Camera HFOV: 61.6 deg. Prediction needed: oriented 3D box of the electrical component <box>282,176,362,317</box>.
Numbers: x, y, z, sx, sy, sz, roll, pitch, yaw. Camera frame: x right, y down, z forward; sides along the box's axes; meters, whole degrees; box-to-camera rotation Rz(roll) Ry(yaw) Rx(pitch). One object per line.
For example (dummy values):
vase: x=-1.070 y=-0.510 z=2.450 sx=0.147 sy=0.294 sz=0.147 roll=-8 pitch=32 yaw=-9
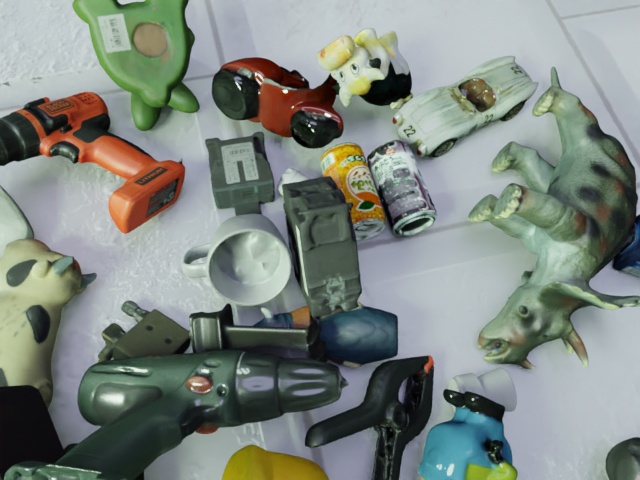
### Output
electrical component: x=-0.001 y=-0.002 z=0.561 sx=0.058 sy=0.114 sz=0.134 roll=-9 pitch=24 yaw=-9

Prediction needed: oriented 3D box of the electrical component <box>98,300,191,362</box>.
electrical component: x=-0.179 y=0.116 z=0.550 sx=0.102 sy=0.045 sz=0.078 roll=27 pitch=40 yaw=6

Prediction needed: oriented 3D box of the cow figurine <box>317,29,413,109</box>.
cow figurine: x=0.059 y=-0.198 z=0.651 sx=0.167 sy=0.068 sz=0.098 roll=-31 pitch=94 yaw=-56

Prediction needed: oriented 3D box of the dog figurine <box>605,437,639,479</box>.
dog figurine: x=0.290 y=0.289 z=0.469 sx=0.219 sy=0.108 sz=0.191 roll=-20 pitch=68 yaw=-15

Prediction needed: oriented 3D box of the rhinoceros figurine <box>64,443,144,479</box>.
rhinoceros figurine: x=-0.175 y=0.262 z=0.473 sx=0.112 sy=0.073 sz=0.190 roll=-15 pitch=66 yaw=-21

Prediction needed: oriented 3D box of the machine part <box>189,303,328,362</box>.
machine part: x=-0.063 y=0.105 z=0.521 sx=0.139 sy=0.039 sz=0.084 roll=1 pitch=87 yaw=13

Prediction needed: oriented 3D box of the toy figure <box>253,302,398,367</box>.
toy figure: x=0.004 y=0.099 z=0.559 sx=0.155 sy=0.057 sz=0.064 roll=0 pitch=61 yaw=4

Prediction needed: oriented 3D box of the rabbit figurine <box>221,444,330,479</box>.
rabbit figurine: x=-0.028 y=0.279 z=0.436 sx=0.162 sy=0.122 sz=0.173 roll=32 pitch=25 yaw=-28

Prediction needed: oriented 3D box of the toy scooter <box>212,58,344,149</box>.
toy scooter: x=-0.034 y=-0.181 z=0.669 sx=0.184 sy=0.075 sz=0.135 roll=29 pitch=48 yaw=20

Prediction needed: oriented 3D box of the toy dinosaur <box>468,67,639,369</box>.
toy dinosaur: x=0.294 y=-0.046 z=0.615 sx=0.192 sy=0.131 sz=0.405 roll=35 pitch=64 yaw=-2

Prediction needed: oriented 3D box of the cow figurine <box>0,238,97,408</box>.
cow figurine: x=-0.297 y=0.087 z=0.532 sx=0.127 sy=0.085 sz=0.195 roll=-8 pitch=65 yaw=-1

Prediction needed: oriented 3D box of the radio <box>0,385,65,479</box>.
radio: x=-0.306 y=0.232 z=0.425 sx=0.229 sy=0.073 sz=0.131 roll=-40 pitch=70 yaw=9

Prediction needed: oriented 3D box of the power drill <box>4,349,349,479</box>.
power drill: x=-0.109 y=0.144 z=0.410 sx=0.232 sy=0.207 sz=0.085 roll=-1 pitch=110 yaw=16

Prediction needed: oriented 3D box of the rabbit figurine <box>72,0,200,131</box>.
rabbit figurine: x=-0.202 y=-0.222 z=0.649 sx=0.121 sy=0.170 sz=0.158 roll=-23 pitch=111 yaw=-11

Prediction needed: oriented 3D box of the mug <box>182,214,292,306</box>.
mug: x=-0.087 y=0.015 z=0.566 sx=0.110 sy=0.107 sz=0.080 roll=-13 pitch=109 yaw=-2

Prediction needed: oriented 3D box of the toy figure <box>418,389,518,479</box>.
toy figure: x=0.129 y=0.230 z=0.481 sx=0.089 sy=0.082 sz=0.180 roll=16 pitch=78 yaw=8

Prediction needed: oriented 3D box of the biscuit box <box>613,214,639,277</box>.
biscuit box: x=0.451 y=0.030 z=0.615 sx=0.203 sy=0.059 sz=0.063 roll=19 pitch=67 yaw=4

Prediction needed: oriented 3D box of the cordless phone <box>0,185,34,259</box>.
cordless phone: x=-0.388 y=-0.025 z=0.520 sx=0.146 sy=0.184 sz=0.089 roll=-35 pitch=68 yaw=-17

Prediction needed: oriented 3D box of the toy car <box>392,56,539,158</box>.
toy car: x=0.187 y=-0.172 z=0.690 sx=0.202 sy=0.056 sz=0.073 roll=-28 pitch=71 yaw=-15

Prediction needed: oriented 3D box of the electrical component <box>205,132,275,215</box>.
electrical component: x=-0.091 y=-0.063 z=0.630 sx=0.075 sy=0.047 sz=0.119 roll=-7 pitch=65 yaw=-6
